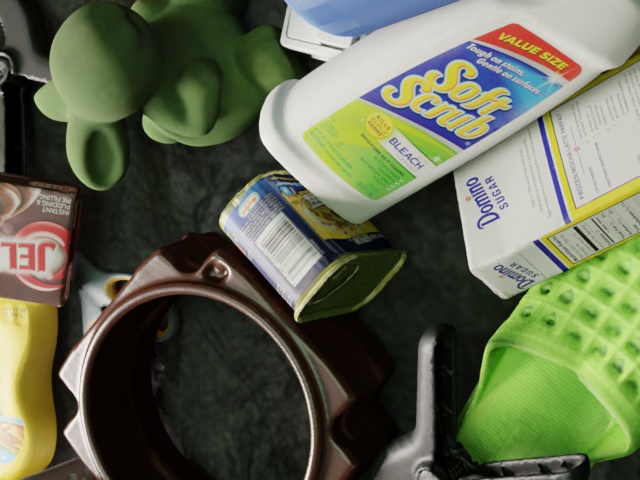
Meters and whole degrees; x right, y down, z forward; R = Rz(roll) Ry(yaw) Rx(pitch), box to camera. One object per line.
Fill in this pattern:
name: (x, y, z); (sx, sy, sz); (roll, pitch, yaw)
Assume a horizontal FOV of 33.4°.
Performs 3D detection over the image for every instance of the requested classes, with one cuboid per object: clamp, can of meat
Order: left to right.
clamp: (-0.244, -0.121, 0.839); (0.165, 0.036, 0.210); (-47, 73, 17)
can of meat: (-0.005, 0.001, 0.687); (0.084, 0.101, 0.057); (48, 113, 19)
clamp: (0.085, 0.144, 0.639); (0.120, 0.039, 0.172); (42, 134, 29)

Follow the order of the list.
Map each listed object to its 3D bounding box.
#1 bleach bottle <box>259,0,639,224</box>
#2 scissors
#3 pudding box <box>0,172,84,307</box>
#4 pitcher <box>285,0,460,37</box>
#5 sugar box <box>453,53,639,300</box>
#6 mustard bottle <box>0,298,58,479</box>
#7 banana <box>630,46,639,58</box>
bleach bottle: (0.086, -0.104, 0.602); (0.251, 0.068, 0.102); (-31, 117, 35)
scissors: (-0.194, 0.039, 0.841); (0.202, 0.016, 0.096); (27, 107, 24)
pudding box: (-0.239, -0.004, 0.800); (0.113, 0.039, 0.090); (10, 105, -2)
pitcher: (0.083, -0.194, 0.511); (0.243, 0.149, 0.145); (-15, 116, 43)
sugar box: (0.162, -0.045, 0.602); (0.176, 0.048, 0.093); (-31, 42, 30)
mustard bottle: (-0.254, 0.136, 0.858); (0.096, 0.058, 0.191); (4, 97, 29)
banana: (0.185, -0.143, 0.606); (0.198, 0.037, 0.069); (-20, 87, 28)
